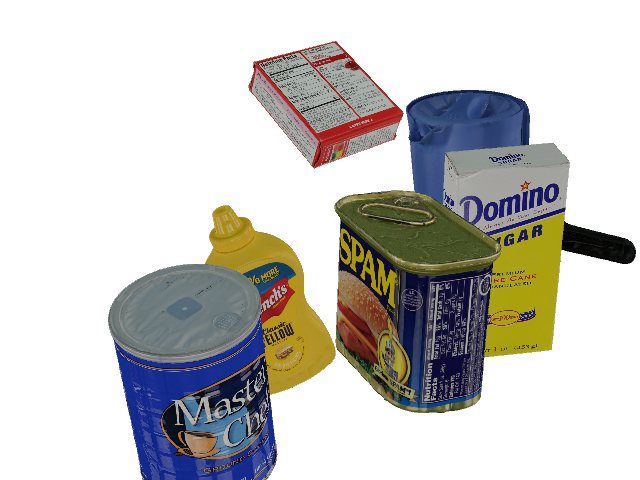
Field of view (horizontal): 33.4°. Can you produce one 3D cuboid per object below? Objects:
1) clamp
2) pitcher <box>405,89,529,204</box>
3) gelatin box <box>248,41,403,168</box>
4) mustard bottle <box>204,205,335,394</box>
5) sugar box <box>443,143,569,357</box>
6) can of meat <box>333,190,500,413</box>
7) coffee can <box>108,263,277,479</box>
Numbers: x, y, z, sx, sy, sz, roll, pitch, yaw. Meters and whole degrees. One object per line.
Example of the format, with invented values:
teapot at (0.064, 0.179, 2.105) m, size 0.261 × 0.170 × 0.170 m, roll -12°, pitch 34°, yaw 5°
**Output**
clamp at (0.228, -0.006, 1.065) m, size 0.120 × 0.039 × 0.171 m, roll -8°, pitch 33°, yaw -15°
pitcher at (0.180, -0.053, 1.267) m, size 0.149 × 0.243 × 0.145 m, roll -3°, pitch 24°, yaw 4°
gelatin box at (0.003, -0.098, 0.757) m, size 0.073 × 0.089 × 0.030 m, roll -22°, pitch -32°, yaw -30°
mustard bottle at (-0.058, 0.051, 1.000) m, size 0.096 × 0.191 × 0.058 m, roll -24°, pitch 28°, yaw -5°
sugar box at (0.147, 0.011, 0.872) m, size 0.093 × 0.176 × 0.048 m, roll -6°, pitch 31°, yaw -7°
can of meat at (0.046, 0.030, 0.552) m, size 0.057 × 0.084 × 0.102 m, roll -7°, pitch 23°, yaw -21°
coffee can at (-0.087, 0.102, 0.751) m, size 0.103 × 0.140 × 0.103 m, roll -3°, pitch 33°, yaw 2°
